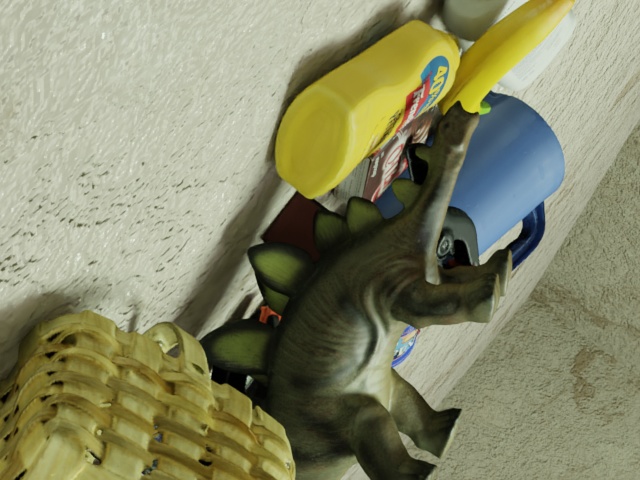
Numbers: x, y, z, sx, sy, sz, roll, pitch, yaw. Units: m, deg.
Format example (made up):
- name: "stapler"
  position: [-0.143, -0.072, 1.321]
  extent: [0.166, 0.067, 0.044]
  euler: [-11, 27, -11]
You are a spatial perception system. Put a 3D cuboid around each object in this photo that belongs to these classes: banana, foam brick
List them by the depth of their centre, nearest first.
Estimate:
- name: "banana"
  position: [0.134, -0.139, 0.849]
  extent: [0.069, 0.037, 0.198]
  euler: [-34, 173, -20]
- name: "foam brick"
  position: [-0.006, 0.001, 0.878]
  extent: [0.053, 0.051, 0.078]
  euler: [-53, 166, -5]

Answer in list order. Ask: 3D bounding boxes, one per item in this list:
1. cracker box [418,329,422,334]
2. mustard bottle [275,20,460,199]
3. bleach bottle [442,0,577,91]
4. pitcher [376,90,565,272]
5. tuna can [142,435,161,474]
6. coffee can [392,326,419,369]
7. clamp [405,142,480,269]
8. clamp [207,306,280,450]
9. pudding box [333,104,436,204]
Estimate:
- name: "cracker box"
  position: [0.111, 0.062, 1.340]
  extent: [0.164, 0.072, 0.213]
  euler: [-52, 166, -4]
- name: "mustard bottle"
  position: [0.048, -0.109, 0.776]
  extent: [0.191, 0.058, 0.096]
  euler: [-41, 163, -42]
- name: "bleach bottle"
  position: [0.158, -0.198, 0.904]
  extent: [0.102, 0.068, 0.250]
  euler: [-53, 164, 8]
- name: "pitcher"
  position: [0.127, -0.023, 1.058]
  extent: [0.242, 0.149, 0.145]
  euler: [-41, 160, -27]
- name: "tuna can"
  position: [-0.128, 0.156, 0.893]
  extent: [0.086, 0.034, 0.086]
  euler: [-48, 165, -18]
- name: "coffee can"
  position: [0.062, 0.072, 1.148]
  extent: [0.102, 0.103, 0.140]
  euler: [-47, 164, -22]
- name: "clamp"
  position: [0.087, 0.006, 0.920]
  extent: [0.120, 0.039, 0.171]
  euler: [-50, 137, -7]
- name: "clamp"
  position: [-0.078, 0.155, 0.935]
  extent: [0.036, 0.165, 0.210]
  euler: [12, 94, -44]
- name: "pudding box"
  position: [0.054, -0.081, 0.896]
  extent: [0.090, 0.039, 0.113]
  euler: [-48, 165, -19]
